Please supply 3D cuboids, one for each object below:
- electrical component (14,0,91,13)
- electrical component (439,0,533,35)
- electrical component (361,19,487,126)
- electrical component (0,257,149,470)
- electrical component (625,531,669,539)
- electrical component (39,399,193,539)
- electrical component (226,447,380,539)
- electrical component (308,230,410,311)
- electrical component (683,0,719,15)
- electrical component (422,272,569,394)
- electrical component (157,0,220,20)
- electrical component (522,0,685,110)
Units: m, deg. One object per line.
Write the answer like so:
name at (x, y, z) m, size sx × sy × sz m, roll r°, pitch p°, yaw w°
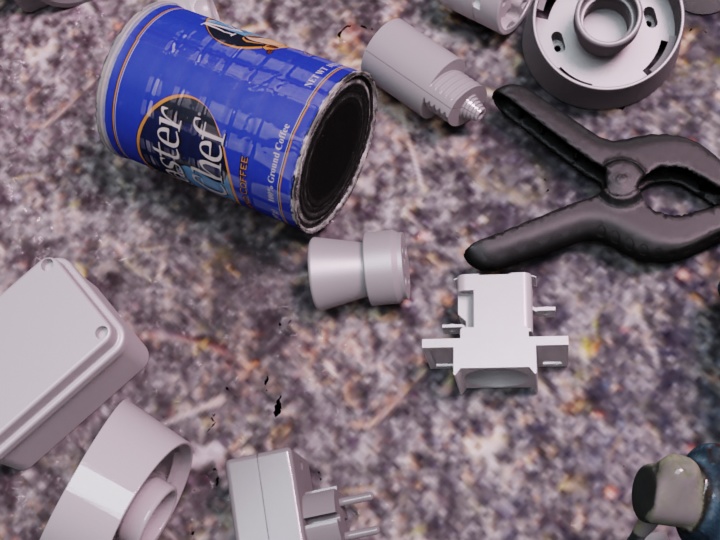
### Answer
electrical component at (-0.170, -0.252, 0.731) m, size 0.186 × 0.105 × 0.060 m, roll -21°, pitch 69°, yaw 3°
electrical component at (0.082, -0.185, 0.688) m, size 0.047 × 0.055 × 0.055 m, roll 28°, pitch 78°, yaw 22°
electrical component at (0.045, -0.119, 0.677) m, size 0.081 × 0.043 × 0.043 m, roll 38°, pitch 81°, yaw 20°
electrical component at (-0.198, 0.057, 0.653) m, size 0.113 × 0.057 × 0.078 m, roll -42°, pitch 69°, yaw -5°
electrical component at (0.132, 0.183, 0.553) m, size 0.079 × 0.043 × 0.077 m, roll -17°, pitch 69°, yaw 4°
electrical component at (-0.139, 0.124, 0.599) m, size 0.064 × 0.099 × 0.099 m, roll 26°, pitch 77°, yaw 11°
electrical component at (-0.027, 0.142, 0.596) m, size 0.076 × 0.047 × 0.083 m, roll -13°, pitch 69°, yaw 6°
electrical component at (0.000, 0.000, 0.643) m, size 0.055 × 0.045 × 0.045 m, roll -5°, pitch 70°, yaw 8°
electrical component at (0.213, -0.211, 0.659) m, size 0.043 × 0.077 × 0.079 m, roll -4°, pitch 70°, yaw 9°
electrical component at (0.078, 0.035, 0.617) m, size 0.081 × 0.042 × 0.063 m, roll -2°, pitch 67°, yaw 9°
electrical component at (-0.127, -0.164, 0.725) m, size 0.062 × 0.043 × 0.043 m, roll -19°, pitch 68°, yaw 5°
electrical component at (0.152, -0.150, 0.670) m, size 0.099 × 0.064 × 0.099 m, roll -1°, pitch 84°, yaw 7°
